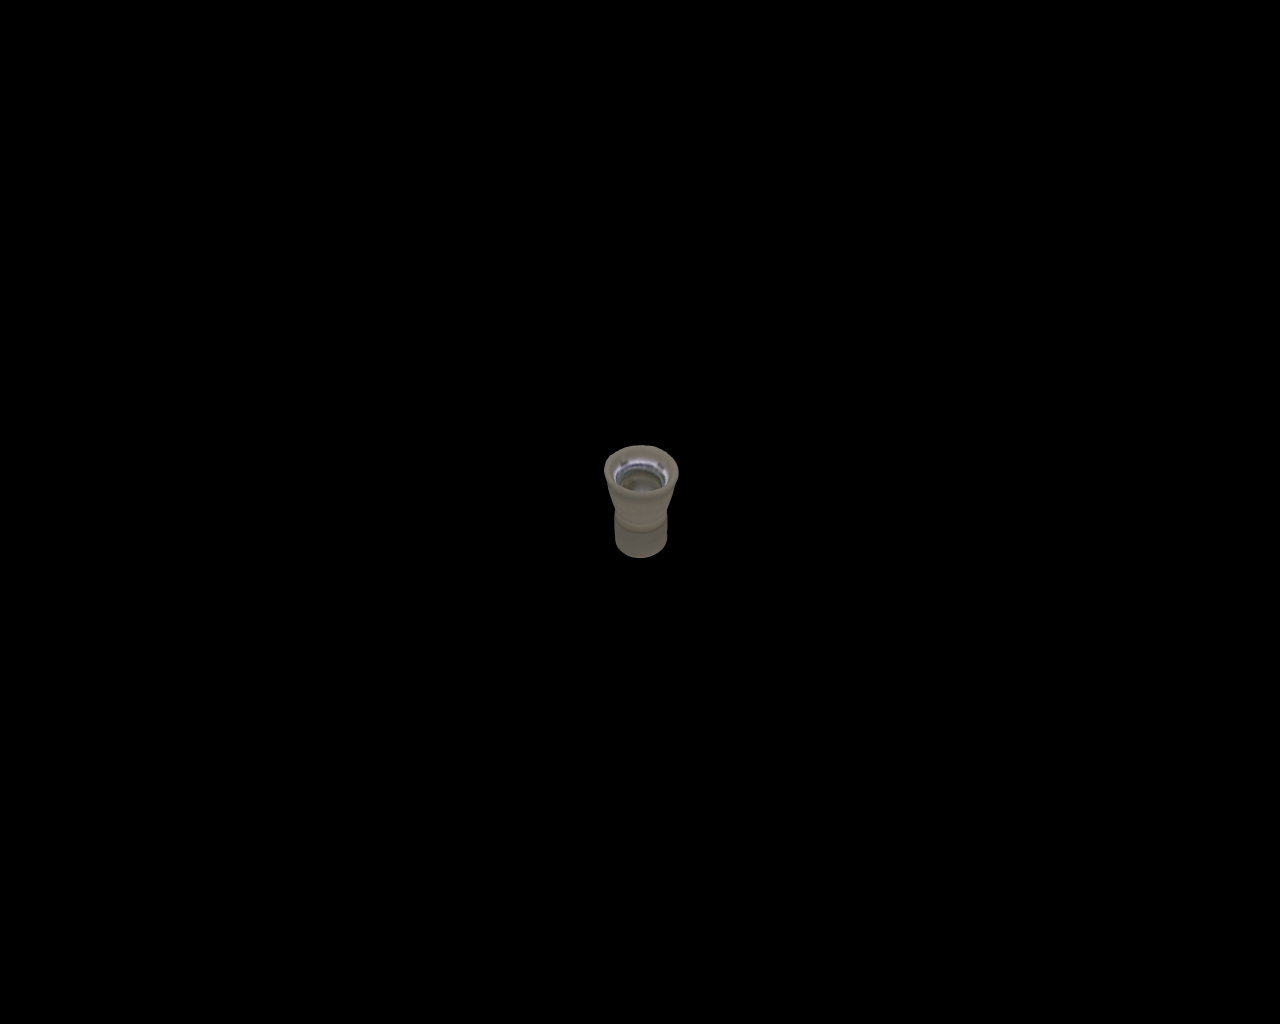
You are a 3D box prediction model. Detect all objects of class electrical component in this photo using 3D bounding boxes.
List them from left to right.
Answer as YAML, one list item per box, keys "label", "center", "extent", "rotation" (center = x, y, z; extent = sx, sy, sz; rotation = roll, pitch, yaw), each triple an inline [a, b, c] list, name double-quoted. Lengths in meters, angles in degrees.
- label: "electrical component"
  center: [0.001, -0.003, 0.650]
  extent: [0.044, 0.065, 0.044]
  rotation: [0, 44, 0]
